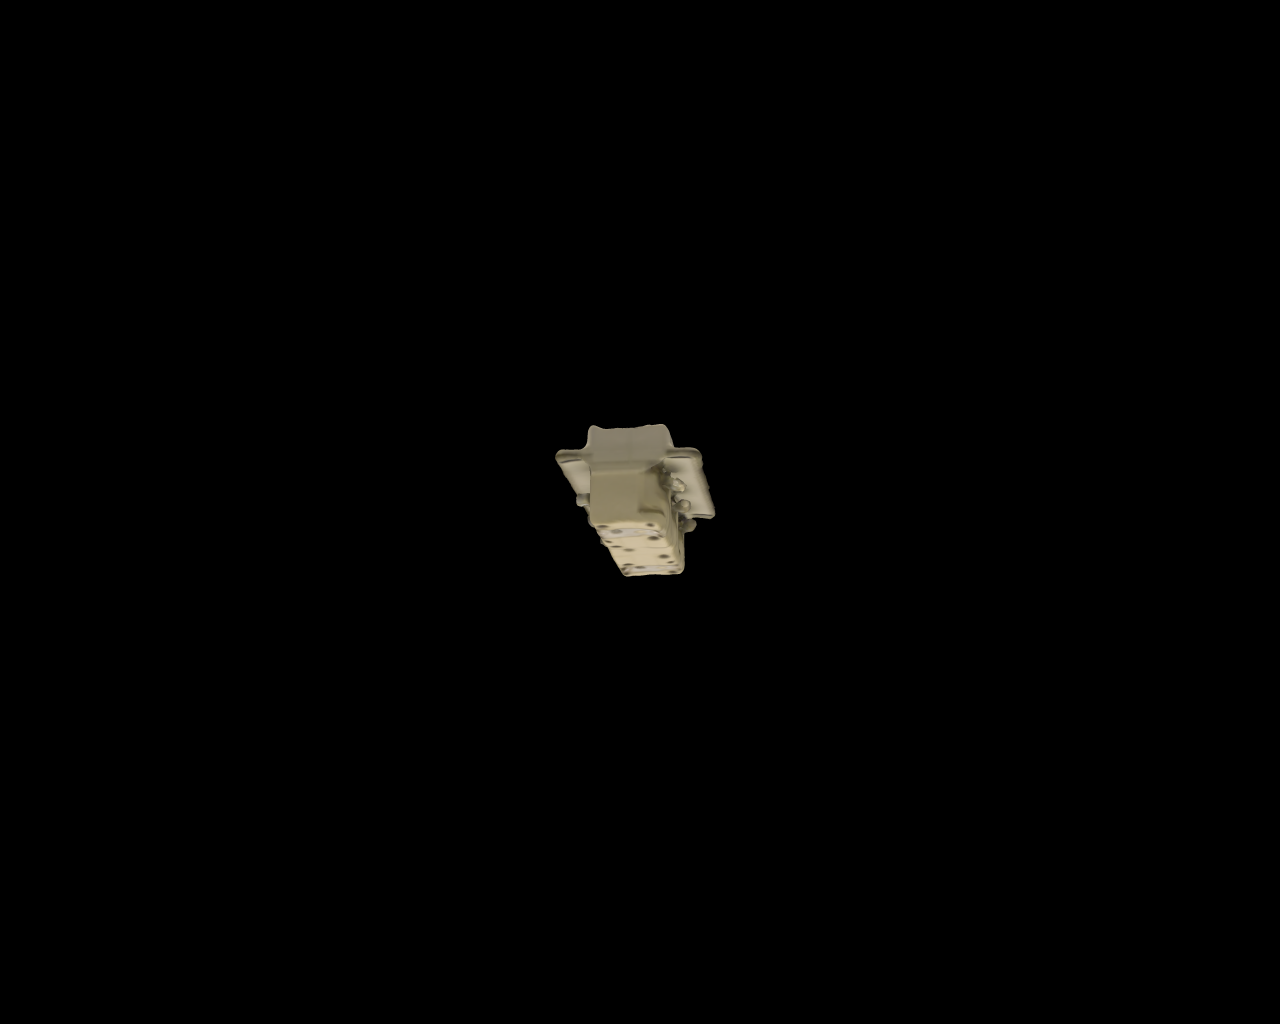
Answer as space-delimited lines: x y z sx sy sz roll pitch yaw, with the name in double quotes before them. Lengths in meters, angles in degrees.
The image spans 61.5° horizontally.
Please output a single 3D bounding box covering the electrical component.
"electrical component" 0.001 -0.003 0.650 0.079 0.063 0.121 -2 -18 7
